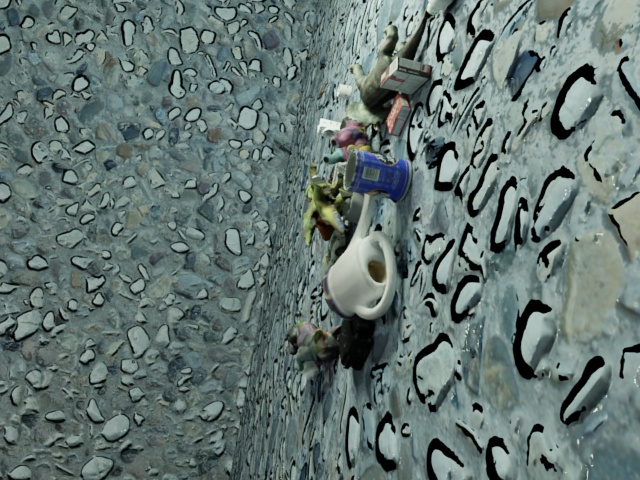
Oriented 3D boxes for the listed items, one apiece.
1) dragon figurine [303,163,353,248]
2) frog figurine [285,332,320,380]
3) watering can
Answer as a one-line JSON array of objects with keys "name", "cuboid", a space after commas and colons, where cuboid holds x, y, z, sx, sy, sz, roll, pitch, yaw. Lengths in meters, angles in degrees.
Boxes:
[{"name": "dragon figurine", "cuboid": [0.005, -0.080, 1.581, 0.420, 0.122, 0.237, -96, 20, -49]}, {"name": "frog figurine", "cuboid": [-0.039, 0.387, 1.749, 0.162, 0.123, 0.135, 39, 114, 36]}, {"name": "watering can", "cuboid": [0.098, 0.048, 1.267, 0.220, 0.103, 0.356, -43, 39, 38]}]
